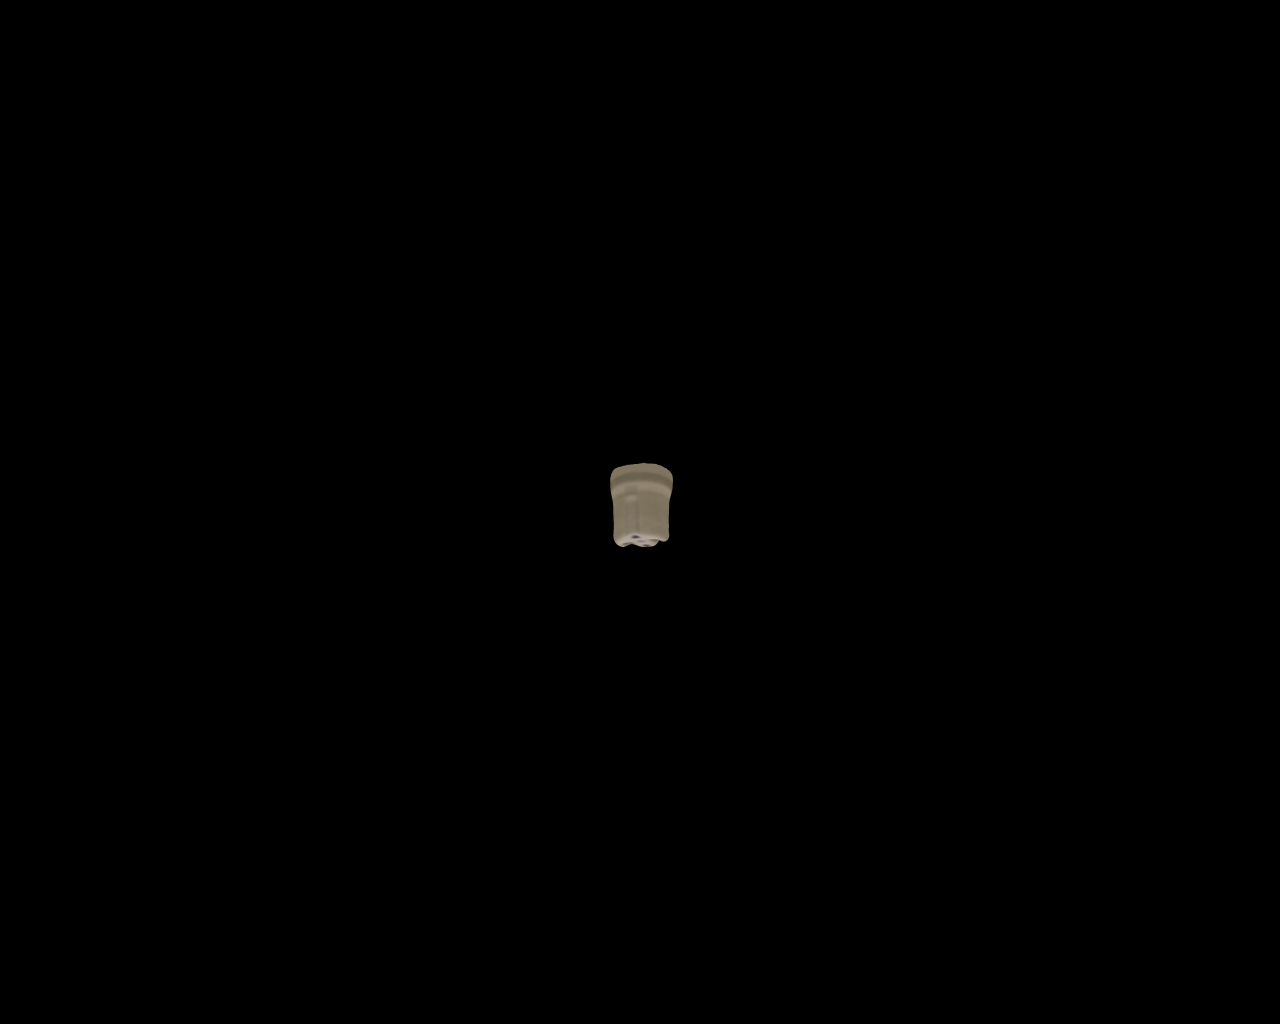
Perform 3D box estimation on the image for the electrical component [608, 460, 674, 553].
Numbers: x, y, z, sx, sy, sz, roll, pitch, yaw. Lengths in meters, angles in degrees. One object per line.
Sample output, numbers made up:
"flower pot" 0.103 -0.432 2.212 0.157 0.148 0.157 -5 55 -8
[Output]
"electrical component" 0.001 -0.003 0.650 0.040 0.046 0.040 0 -22 0
